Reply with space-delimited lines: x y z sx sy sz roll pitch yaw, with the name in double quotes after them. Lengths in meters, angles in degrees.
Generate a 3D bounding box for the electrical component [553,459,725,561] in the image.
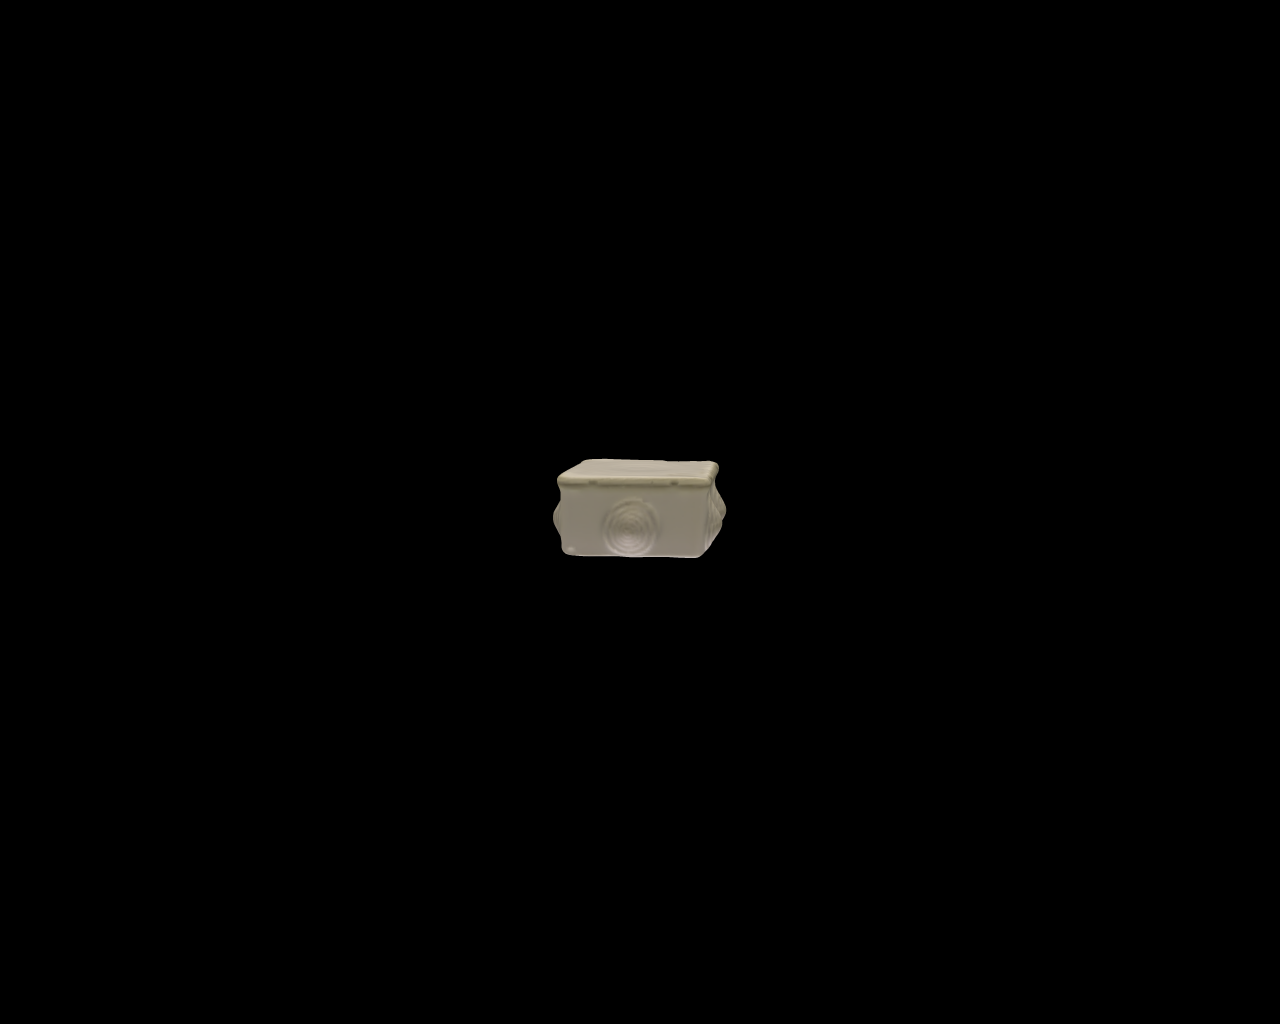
0.001 -0.003 0.650 0.100 0.048 0.100 1 9 7 "electrical component"
